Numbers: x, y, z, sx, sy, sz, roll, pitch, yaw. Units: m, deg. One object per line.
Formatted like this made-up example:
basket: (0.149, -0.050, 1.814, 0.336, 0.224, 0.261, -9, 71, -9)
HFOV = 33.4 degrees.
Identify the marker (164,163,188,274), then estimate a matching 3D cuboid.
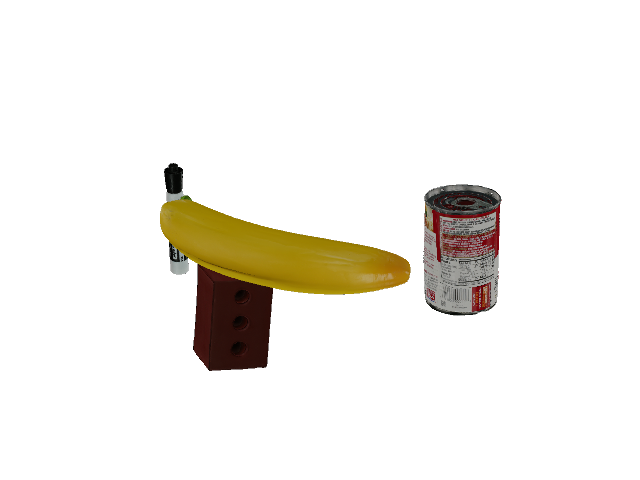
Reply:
marker: (-0.146, -0.022, 1.081, 0.020, 0.121, 0.020, 0, 29, 0)

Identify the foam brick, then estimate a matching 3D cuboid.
foam brick: (-0.073, 0.062, 0.883, 0.052, 0.078, 0.051, -1, 13, -21)

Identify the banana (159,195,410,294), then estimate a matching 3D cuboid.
banana: (-0.039, 0.001, 0.700, 0.198, 0.037, 0.069, 19, 36, 31)

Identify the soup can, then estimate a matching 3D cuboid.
soup can: (0.128, 0.009, 0.962, 0.068, 0.102, 0.068, -2, 23, 1)
